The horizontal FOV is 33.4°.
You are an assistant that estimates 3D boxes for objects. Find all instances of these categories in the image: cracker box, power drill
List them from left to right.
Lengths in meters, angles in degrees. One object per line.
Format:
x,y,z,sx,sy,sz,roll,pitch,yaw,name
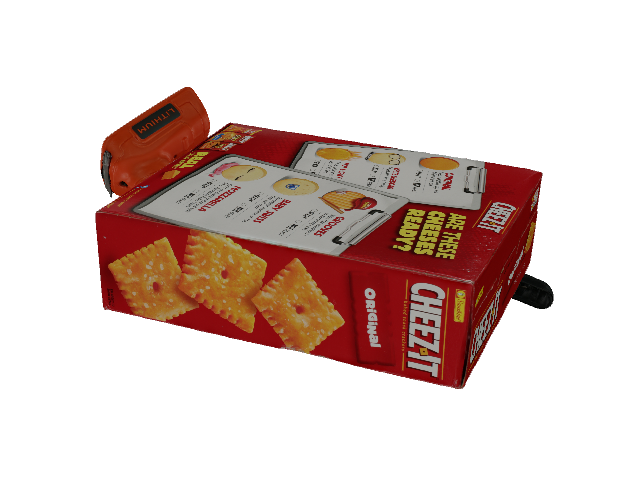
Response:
-0.063,-0.042,0.829,0.188,0.057,0.184,37,55,24,power drill
0.004,0.000,0.621,0.214,0.072,0.164,11,27,20,cracker box

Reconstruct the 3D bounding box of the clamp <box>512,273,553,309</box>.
0.121,0.019,0.938,0.120,0.039,0.171,-8,47,-26,clamp
